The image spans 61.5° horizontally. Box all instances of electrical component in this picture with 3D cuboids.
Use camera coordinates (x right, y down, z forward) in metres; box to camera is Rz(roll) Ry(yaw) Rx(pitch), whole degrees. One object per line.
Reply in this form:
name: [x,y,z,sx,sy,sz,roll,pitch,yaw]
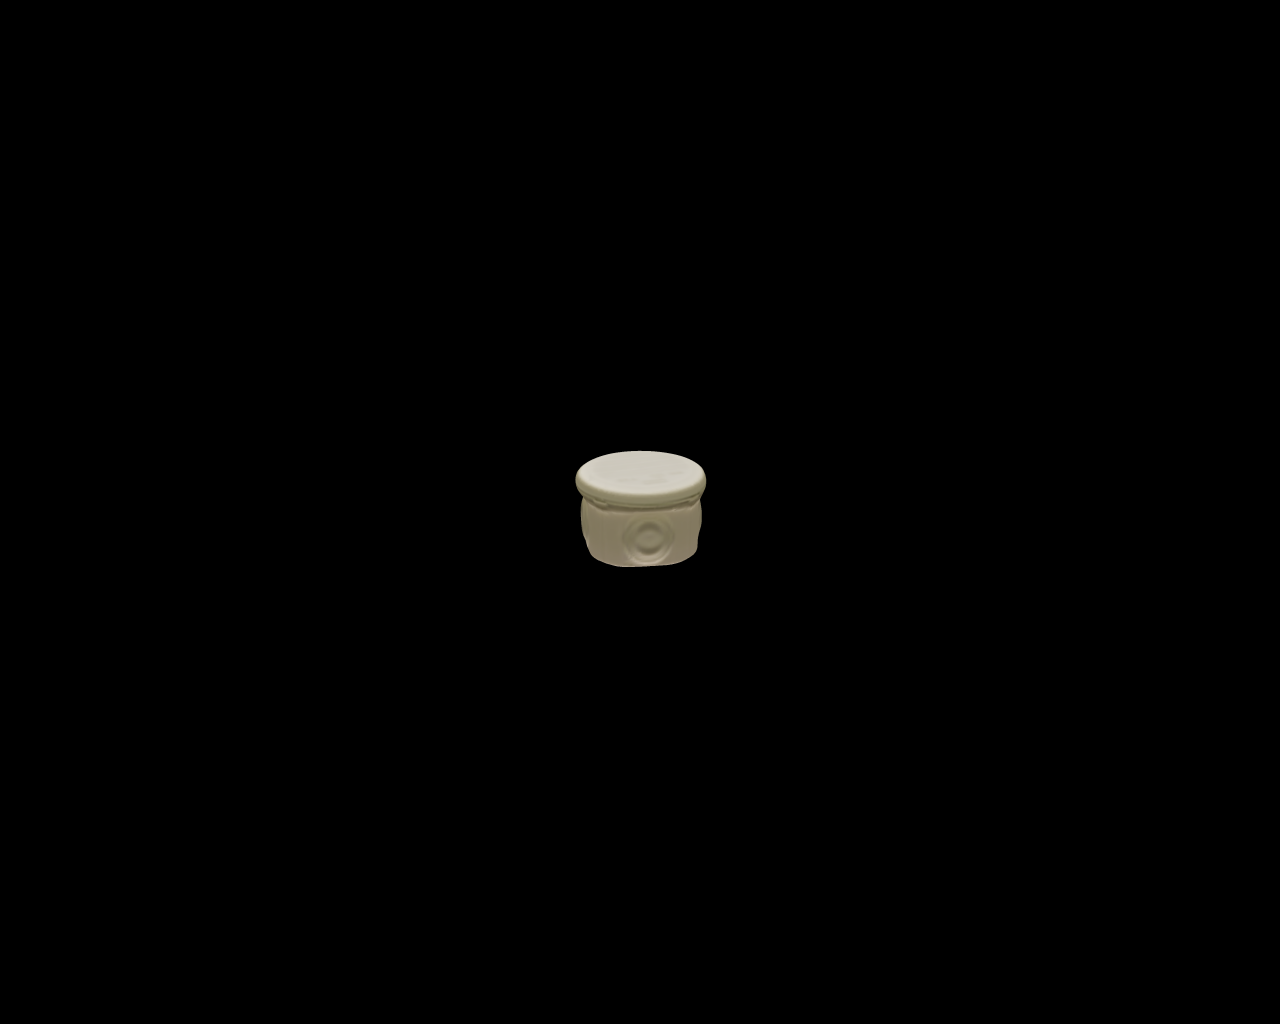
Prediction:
electrical component: [0.001,-0.003,0.650,0.080,0.050,0.080,0,22,0]
